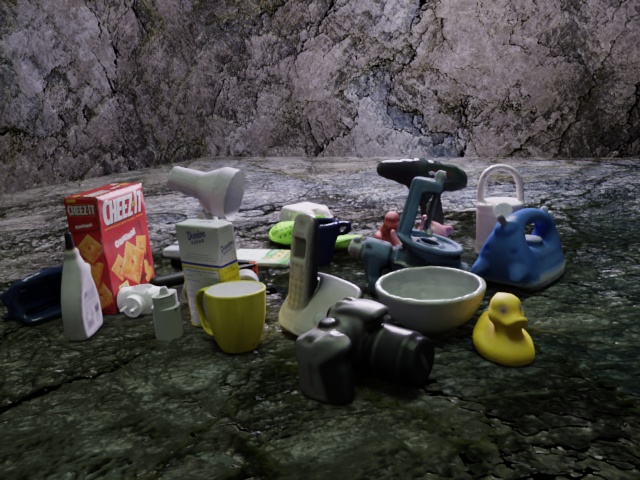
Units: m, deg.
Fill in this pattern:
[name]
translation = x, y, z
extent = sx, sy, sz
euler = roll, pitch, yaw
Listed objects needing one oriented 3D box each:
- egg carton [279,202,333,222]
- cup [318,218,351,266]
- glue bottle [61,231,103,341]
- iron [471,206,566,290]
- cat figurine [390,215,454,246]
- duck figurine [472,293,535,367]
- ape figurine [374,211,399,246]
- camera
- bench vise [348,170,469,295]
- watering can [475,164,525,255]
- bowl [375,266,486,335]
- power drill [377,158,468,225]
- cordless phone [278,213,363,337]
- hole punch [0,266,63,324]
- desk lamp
[egg carton]
translation = -0.041, -0.059, 1.550
extent = 0.107, 0.069, 0.149
euler = -13, 17, -33
[cup]
translation = 0.011, 0.004, 1.240
extent = 0.118, 0.095, 0.091
euler = -6, 15, -9
[glue bottle]
translation = -0.389, 0.070, 0.919
extent = 0.037, 0.173, 0.078
euler = -3, 15, 3
[iron]
translation = 0.391, 0.001, 1.070
extent = 0.259, 0.141, 0.118
euler = -17, 20, -42
[cat figurine]
translation = 0.200, 0.005, 1.147
extent = 0.127, 0.118, 0.067
euler = 2, 15, 19
[duck figurine]
translation = 0.249, 0.113, 0.779
extent = 0.077, 0.086, 0.104
euler = -6, 15, -11
[ape figurine]
translation = 0.162, -0.019, 1.302
extent = 0.077, 0.092, 0.076
euler = 1, 15, 16
[camera]
translation = 0.061, 0.134, 0.710
extent = 0.136, 0.101, 0.144
euler = 8, 18, 38
[bench vise]
translation = 0.157, -0.009, 1.006
extent = 0.207, 0.220, 0.121
euler = -6, 15, -10
[watering can]
translation = 0.384, -0.062, 1.210
extent = 0.101, 0.194, 0.172
euler = -5, 15, -7
[bowl]
translation = 0.168, 0.099, 0.876
extent = 0.167, 0.075, 0.167
euler = -3, 14, 1
[power drill]
translation = 0.235, -0.088, 1.319
extent = 0.230, 0.208, 0.075
euler = -10, 16, -23
[cordless phone]
translation = -0.001, 0.057, 0.853
extent = 0.094, 0.185, 0.147
euler = -15, 18, -37
[hole punch]
translation = -0.508, 0.092, 1.027
extent = 0.100, 0.091, 0.109
euler = 6, 17, 33
[desk lamp]
translation = -0.275, -0.069, 1.352
extent = 0.202, 0.214, 0.118
euler = 0, 15, 15
